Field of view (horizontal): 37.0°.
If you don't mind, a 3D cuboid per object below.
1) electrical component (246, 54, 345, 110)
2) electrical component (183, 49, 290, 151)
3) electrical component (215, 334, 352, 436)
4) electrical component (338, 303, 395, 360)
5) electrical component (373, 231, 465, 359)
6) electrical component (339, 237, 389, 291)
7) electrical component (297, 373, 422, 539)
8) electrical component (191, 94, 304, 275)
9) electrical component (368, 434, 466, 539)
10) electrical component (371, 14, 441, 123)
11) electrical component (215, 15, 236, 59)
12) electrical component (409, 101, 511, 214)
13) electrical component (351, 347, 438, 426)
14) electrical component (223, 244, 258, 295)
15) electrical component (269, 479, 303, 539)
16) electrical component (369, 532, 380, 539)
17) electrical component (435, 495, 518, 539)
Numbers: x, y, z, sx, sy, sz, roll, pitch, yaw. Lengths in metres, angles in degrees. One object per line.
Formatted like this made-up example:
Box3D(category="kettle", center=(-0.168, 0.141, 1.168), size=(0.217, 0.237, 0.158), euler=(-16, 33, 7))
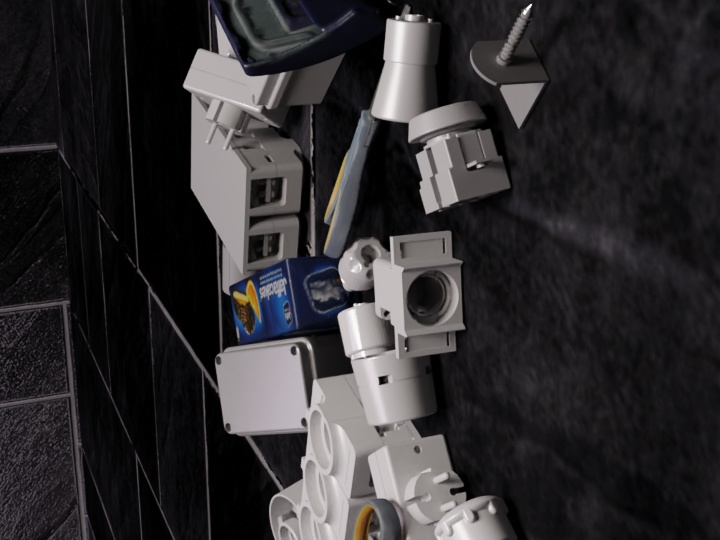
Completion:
Box3D(category="electrical component", center=(-0.055, -0.188, 0.862), size=(0.113, 0.057, 0.078), euler=(126, 132, -60))
Box3D(category="electrical component", center=(-0.113, -0.143, 0.948), size=(0.075, 0.083, 0.047), euler=(-68, -22, -2))
Box3D(category="electrical component", center=(-0.065, 0.099, 0.920), size=(0.113, 0.057, 0.078), euler=(-11, 87, 41))
Box3D(category="electrical component", center=(0.009, 0.060, 0.804), size=(0.040, 0.040, 0.078), euler=(140, 120, -65))
Box3D(category="electrical component", center=(0.037, 0.014, 0.716), size=(0.064, 0.042, 0.081), euler=(-158, 64, -68))
Box3D(category="electrical component", center=(0.000, 0.000, 0.816), size=(0.061, 0.035, 0.035), euler=(124, 135, -62))
Box3D(category="electrical component", center=(-0.007, 0.166, 0.848), size=(0.089, 0.062, 0.150), euler=(-125, 35, -50))
Box3D(category="electrical component", center=(-0.108, -0.089, 1.025), size=(0.186, 0.060, 0.105), euler=(-128, 37, -52))
Box3D(category="electrical component", center=(0.047, 0.155, 0.728), size=(0.075, 0.047, 0.083), euler=(132, 127, -62))
Box3D(category="electrical component", center=(0.032, -0.129, 0.686), size=(0.044, 0.044, 0.065), euler=(-142, 54, -61))
Box3D(category="electrical component", center=(-0.098, -0.230, 0.969), size=(0.100, 0.048, 0.099), euler=(-166, 70, -67))
Box3D(category="electrical component", center=(0.057, -0.067, 0.638), size=(0.066, 0.048, 0.055), euler=(-19, 87, 68))
Box3D(category="electrical component", center=(0.025, 0.080, 0.752), size=(0.055, 0.055, 0.047), euler=(162, 97, -68))
Box3D(category="electrical component", center=(-0.118, -0.018, 1.097), size=(0.043, 0.043, 0.081), euler=(-132, 41, -56))
Box3D(category="electrical component", center=(-0.038, 0.236, 0.981), size=(0.099, 0.064, 0.099), euler=(34, 134, 46))
Box3D(category="electrical component", center=(0.024, 0.216, 0.795), size=(0.048, 0.055, 0.066), euler=(129, 130, -61))
Box3D(category="electrical component", center=(0.078, 0.174, 0.662), size=(0.062, 0.048, 0.048), euler=(63, 152, 26))
